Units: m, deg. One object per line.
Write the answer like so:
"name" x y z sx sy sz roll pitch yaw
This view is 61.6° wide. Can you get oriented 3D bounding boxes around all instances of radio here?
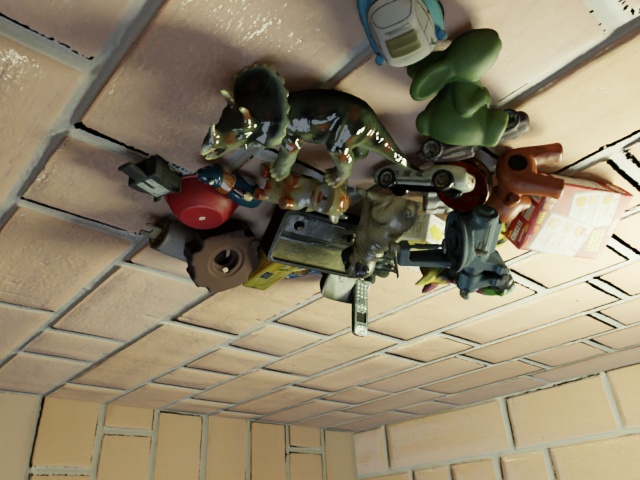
"radio" -0.002 -0.004 1.187 0.229 0.073 0.131 13 109 -26

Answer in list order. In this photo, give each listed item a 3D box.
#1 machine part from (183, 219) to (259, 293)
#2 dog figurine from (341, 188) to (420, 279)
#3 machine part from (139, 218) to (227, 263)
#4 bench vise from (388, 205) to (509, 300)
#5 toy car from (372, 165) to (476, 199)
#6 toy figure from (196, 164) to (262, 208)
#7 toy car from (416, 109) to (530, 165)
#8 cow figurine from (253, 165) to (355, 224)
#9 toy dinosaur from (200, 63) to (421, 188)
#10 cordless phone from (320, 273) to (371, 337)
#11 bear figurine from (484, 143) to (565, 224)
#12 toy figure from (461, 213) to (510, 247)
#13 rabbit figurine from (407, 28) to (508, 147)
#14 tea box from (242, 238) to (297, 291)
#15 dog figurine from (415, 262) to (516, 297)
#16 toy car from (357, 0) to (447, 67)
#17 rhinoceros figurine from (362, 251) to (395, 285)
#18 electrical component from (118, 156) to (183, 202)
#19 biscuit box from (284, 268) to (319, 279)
"machine part" -0.221 0.039 1.222 0.179 0.056 0.179 -18 130 -23
"dog figurine" 0.123 0.000 1.102 0.121 0.190 0.172 12 -176 -14
"machine part" -0.302 0.013 1.239 0.079 0.079 0.243 -25 143 33
"bench vise" 0.254 0.029 1.071 0.241 0.129 0.223 -2 139 -4
"toy car" 0.196 -0.116 1.037 0.202 0.056 0.073 7 173 36
"toy figure" -0.176 -0.110 1.052 0.064 0.058 0.154 4 163 38
"toy car" 0.274 -0.177 0.964 0.202 0.053 0.089 -19 175 23
"cow figurine" -0.024 -0.085 1.019 0.127 0.085 0.195 5 -170 -40
"toy dinosaur" 0.006 -0.189 0.888 0.405 0.131 0.192 -2 151 -15
"cordless phone" 0.069 0.162 1.433 0.146 0.184 0.089 17 149 -32
"bear figurine" 0.399 -0.095 1.068 0.132 0.120 0.195 3 151 14
"toy figure" 0.369 -0.037 1.219 0.180 0.082 0.089 15 159 -39
"rabbit figurine" 0.215 -0.246 0.834 0.159 0.121 0.170 4 132 0
"tea box" -0.119 0.046 1.294 0.068 0.098 0.169 17 143 -33
"dog figurine" 0.355 0.092 1.357 0.219 0.192 0.108 -30 150 14
"toy car" 0.111 -0.291 0.722 0.109 0.103 0.161 -16 150 19
"rhinoceros figurine" 0.143 0.055 1.363 0.112 0.073 0.190 -4 150 -1
"electrical component" -0.328 -0.124 1.023 0.075 0.048 0.119 -20 146 26
"biscuit box" -0.007 0.043 1.336 0.203 0.063 0.059 -13 150 17
